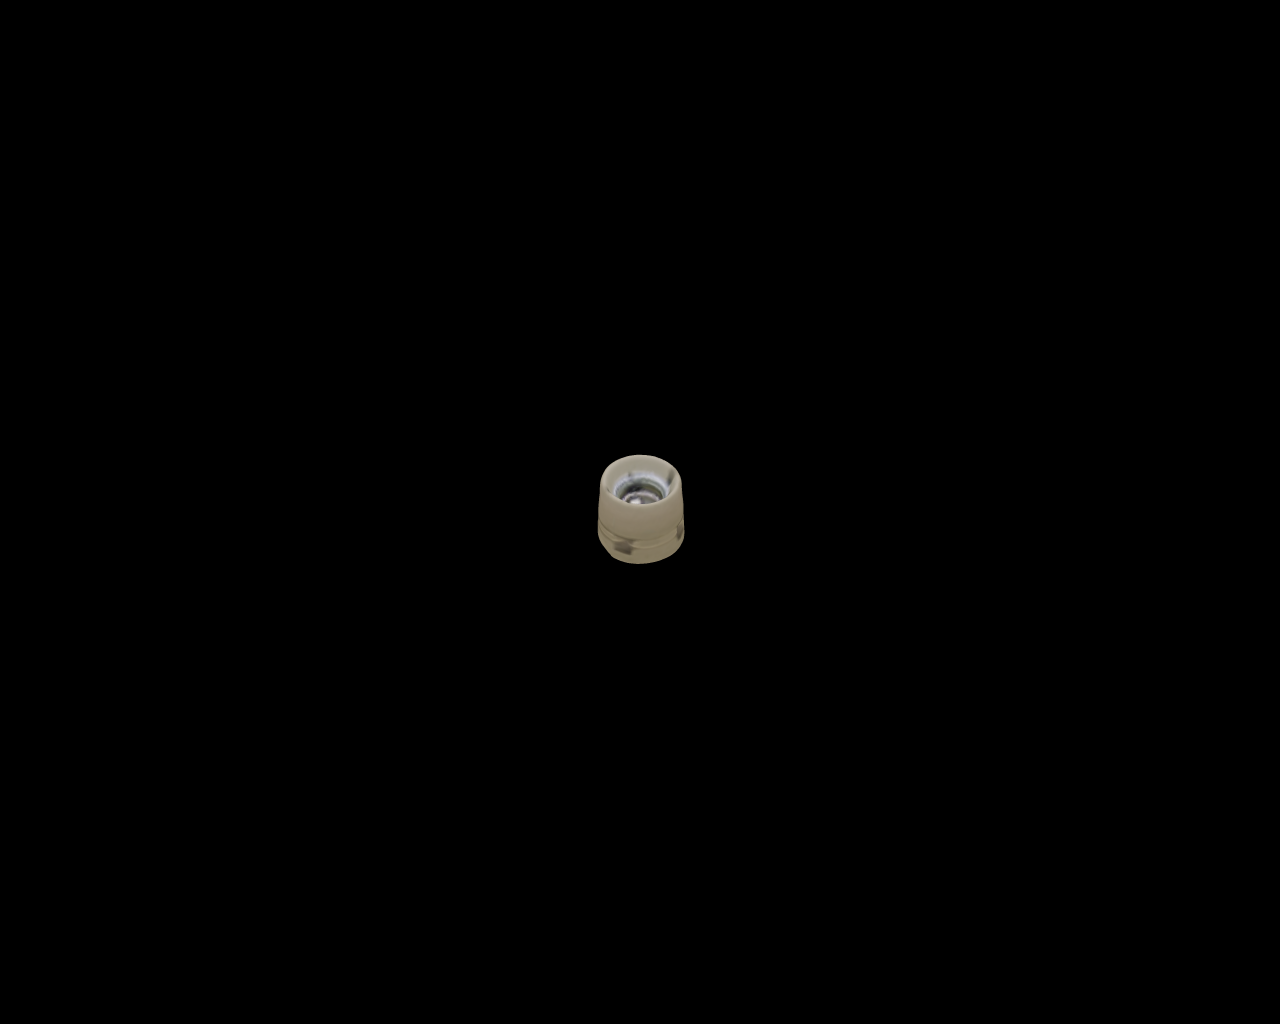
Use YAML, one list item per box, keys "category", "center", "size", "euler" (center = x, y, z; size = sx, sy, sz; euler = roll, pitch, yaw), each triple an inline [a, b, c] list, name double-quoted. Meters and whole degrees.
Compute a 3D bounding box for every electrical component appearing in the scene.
- category: "electrical component"
  center: [0.001, -0.003, 0.650]
  size: [0.055, 0.047, 0.055]
  euler: [0, 43, 0]
